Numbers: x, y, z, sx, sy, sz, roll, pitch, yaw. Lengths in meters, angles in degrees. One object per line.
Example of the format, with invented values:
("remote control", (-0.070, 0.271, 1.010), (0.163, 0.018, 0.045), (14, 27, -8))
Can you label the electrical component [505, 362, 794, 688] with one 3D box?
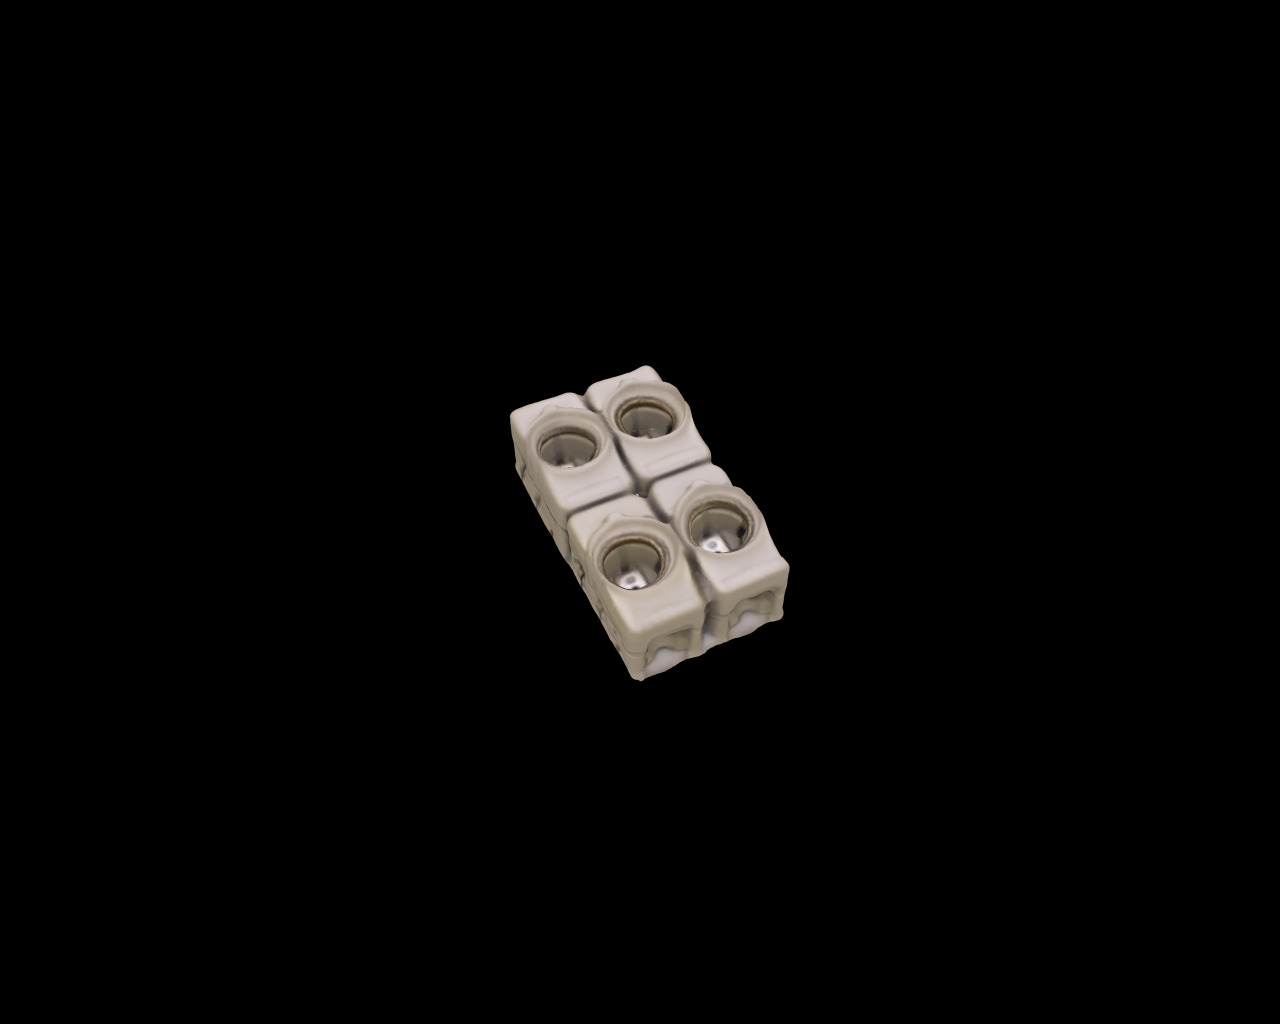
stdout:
("electrical component", (0.001, -0.003, 0.650), (0.105, 0.186, 0.060), (-21, -36, -16))
